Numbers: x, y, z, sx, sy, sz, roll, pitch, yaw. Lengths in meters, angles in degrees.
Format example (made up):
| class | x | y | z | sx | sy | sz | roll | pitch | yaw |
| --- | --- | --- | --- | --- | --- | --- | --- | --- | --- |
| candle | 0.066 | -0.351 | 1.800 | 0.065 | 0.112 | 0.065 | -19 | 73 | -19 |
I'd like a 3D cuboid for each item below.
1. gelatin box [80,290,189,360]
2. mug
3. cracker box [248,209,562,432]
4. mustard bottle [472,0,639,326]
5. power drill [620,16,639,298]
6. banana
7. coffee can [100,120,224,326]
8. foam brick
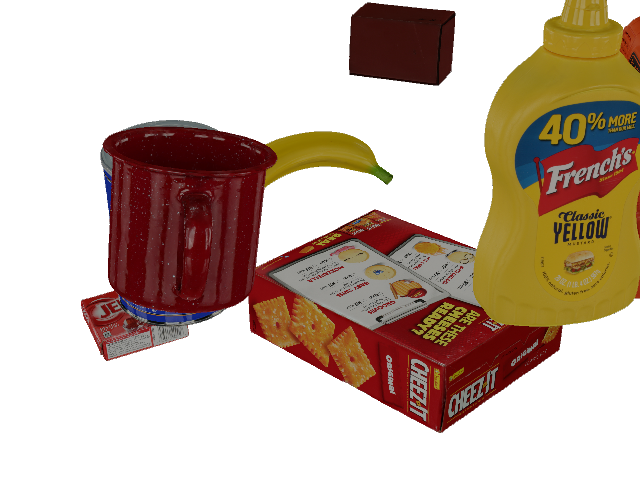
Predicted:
| class | x | y | z | sx | sy | sz | roll | pitch | yaw |
| --- | --- | --- | --- | --- | --- | --- | --- | --- | --- |
| gelatin box | -0.185 | 0.076 | 1.058 | 0.089 | 0.030 | 0.073 | -16 | 37 | -20 |
| mug | -0.071 | -0.008 | 0.573 | 0.093 | 0.081 | 0.117 | 1 | 20 | -15 |
| cracker box | 0.069 | 0.059 | 0.890 | 0.214 | 0.072 | 0.163 | 24 | 37 | 39 |
| mustard bottle | 0.139 | -0.047 | 0.596 | 0.096 | 0.192 | 0.058 | -5 | 27 | -10 |
| power drill | 0.249 | -0.051 | 0.788 | 0.057 | 0.188 | 0.184 | 4 | 36 | -2 |
| banana | -0.015 | -0.083 | 1.111 | 0.197 | 0.037 | 0.070 | -9 | 46 | -32 |
| coffee can | -0.123 | -0.015 | 0.885 | 0.103 | 0.140 | 0.103 | 0 | 33 | 0 |
| foam brick | 0.067 | -0.162 | 0.880 | 0.078 | 0.051 | 0.053 | 10 | 27 | 17 |
